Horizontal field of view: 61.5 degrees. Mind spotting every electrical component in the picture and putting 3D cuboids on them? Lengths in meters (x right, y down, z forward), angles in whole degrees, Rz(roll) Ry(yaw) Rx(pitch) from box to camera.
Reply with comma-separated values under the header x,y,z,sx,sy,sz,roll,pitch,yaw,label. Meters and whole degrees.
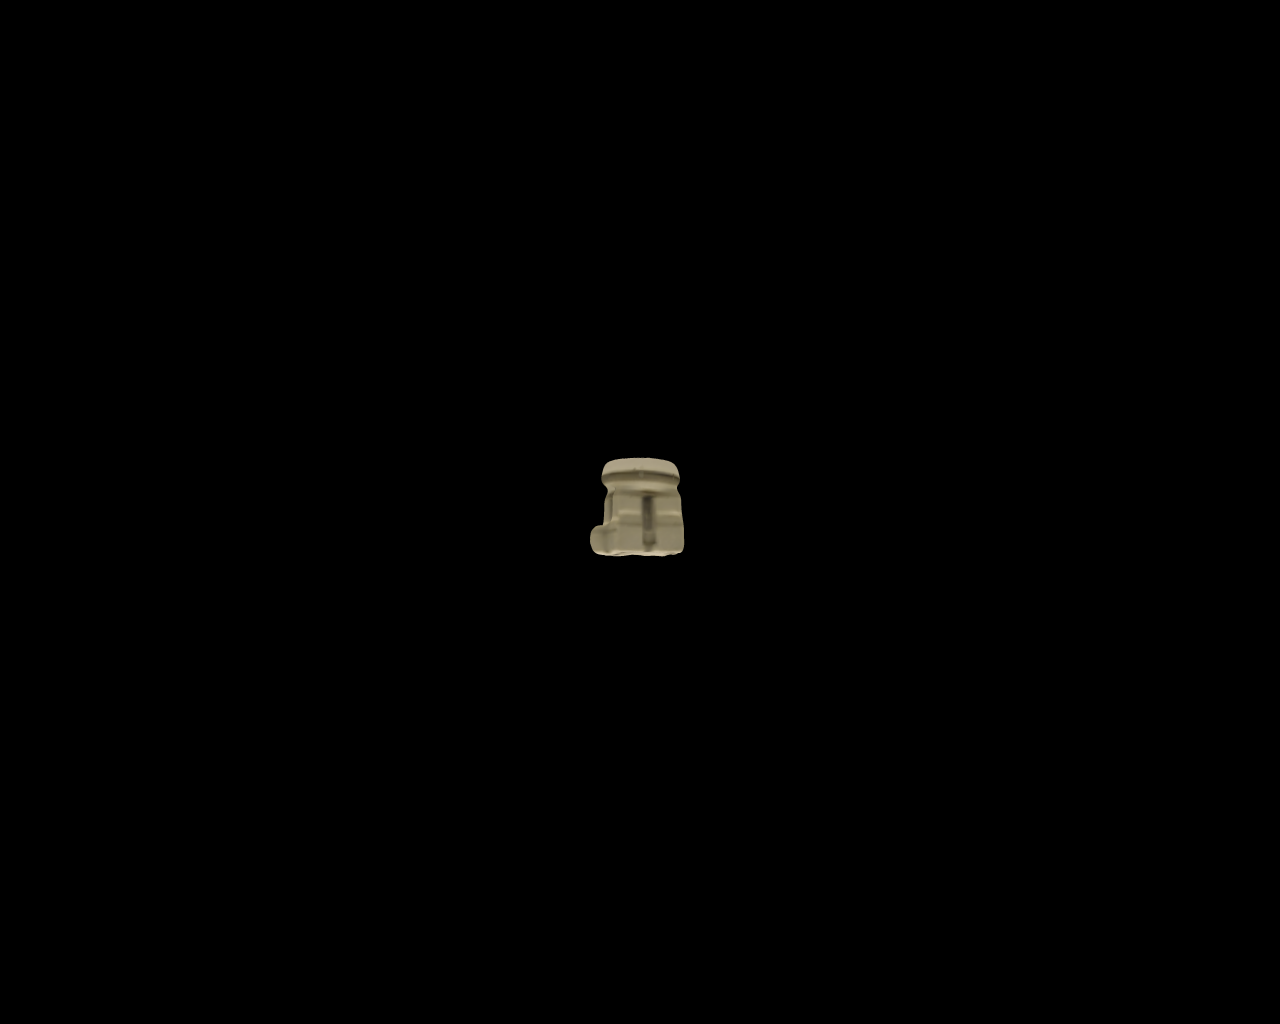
x,y,z,sx,sy,sz,roll,pitch,yaw,label
0.001,-0.003,0.650,0.066,0.055,0.048,2,-7,-18,electrical component
